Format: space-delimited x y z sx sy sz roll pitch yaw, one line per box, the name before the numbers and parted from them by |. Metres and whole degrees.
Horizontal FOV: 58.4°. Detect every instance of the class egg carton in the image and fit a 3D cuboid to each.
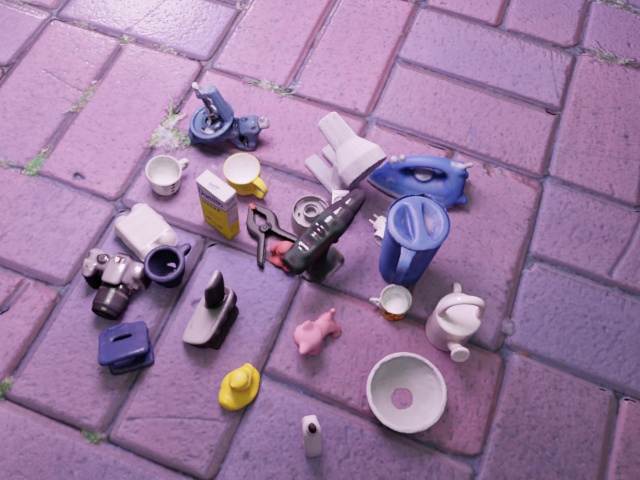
egg carton | -0.412 -0.016 1.361 0.150 0.069 0.107 41 68 17

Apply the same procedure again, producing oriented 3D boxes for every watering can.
watering can | 0.296 0.172 1.226 0.101 0.194 0.172 -15 65 -9

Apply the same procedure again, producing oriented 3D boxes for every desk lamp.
desk lamp | 0.056 -0.199 1.393 0.118 0.213 0.203 -36 70 -18

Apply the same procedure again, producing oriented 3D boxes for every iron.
iron | 0.250 -0.168 1.426 0.258 0.141 0.118 9 63 2

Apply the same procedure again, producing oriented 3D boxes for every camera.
camera | -0.472 0.099 1.282 0.143 0.101 0.137 15 63 5

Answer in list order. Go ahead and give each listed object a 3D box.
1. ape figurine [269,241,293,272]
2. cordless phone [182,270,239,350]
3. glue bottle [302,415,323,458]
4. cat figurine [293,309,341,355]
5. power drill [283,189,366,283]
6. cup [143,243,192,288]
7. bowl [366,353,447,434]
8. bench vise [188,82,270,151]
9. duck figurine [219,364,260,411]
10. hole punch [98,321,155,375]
ape figurine | -0.081 0.030 1.339 0.076 0.092 0.077 -17 65 -10
cordless phone | -0.241 0.147 1.221 0.094 0.185 0.148 18 64 7
glue bottle | -0.016 0.377 1.120 0.037 0.173 0.078 -10 64 -7
cat figurine | -0.010 0.197 1.243 0.128 0.118 0.067 -41 71 -20
power drill | 0.012 0.005 1.291 0.075 0.208 0.230 40 68 17
cup | -0.337 0.062 1.310 0.091 0.095 0.118 41 69 17
bowl | 0.177 0.327 1.209 0.167 0.075 0.167 1 63 -2
bench vise | -0.238 -0.323 1.439 0.207 0.220 0.121 -14 64 -9
duck figurine | -0.171 0.304 1.200 0.077 0.086 0.105 33 67 14
hole punch | -0.420 0.225 1.226 0.109 0.091 0.101 -16 65 -10
